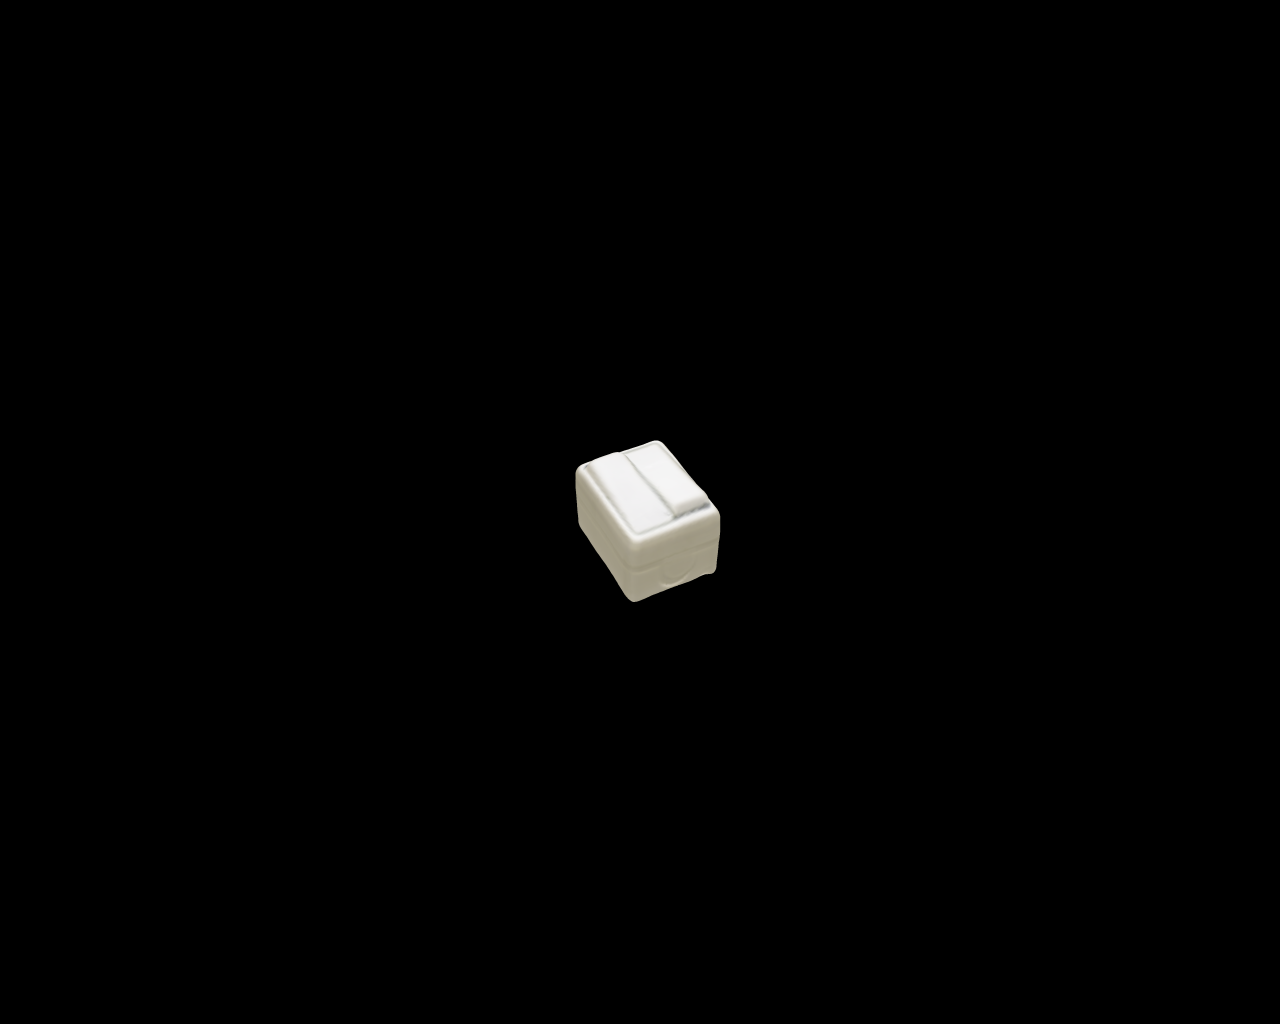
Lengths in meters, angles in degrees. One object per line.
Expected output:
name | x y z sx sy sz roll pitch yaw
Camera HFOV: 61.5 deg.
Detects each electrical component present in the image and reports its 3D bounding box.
electrical component | 0.001 -0.003 0.650 0.062 0.061 0.096 -19 46 -19
